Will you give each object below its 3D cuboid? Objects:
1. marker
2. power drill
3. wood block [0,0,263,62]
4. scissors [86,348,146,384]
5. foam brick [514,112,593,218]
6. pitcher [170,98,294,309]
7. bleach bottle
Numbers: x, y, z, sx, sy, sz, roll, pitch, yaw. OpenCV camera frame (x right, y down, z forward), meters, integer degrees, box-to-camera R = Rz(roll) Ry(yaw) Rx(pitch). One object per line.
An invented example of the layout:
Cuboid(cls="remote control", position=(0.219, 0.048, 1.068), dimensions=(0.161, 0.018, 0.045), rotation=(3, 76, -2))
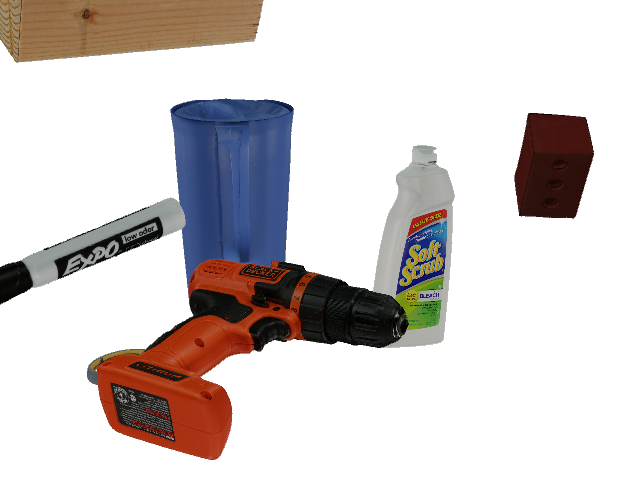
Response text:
Cuboid(cls="marker", position=(-0.127, 0.006, 0.566), dimensions=(0.120, 0.020, 0.020), rotation=(-25, 13, -31))
Cuboid(cls="power drill", position=(-0.052, 0.078, 0.764), dimensions=(0.185, 0.057, 0.187), rotation=(8, 28, 30))
Cuboid(cls="wood block", position=(-0.153, -0.209, 0.850), dimensions=(0.205, 0.091, 0.090), rotation=(-12, 44, -32))
Cuboid(cls="scissors", position=(-0.140, 0.125, 1.109), dimensions=(0.201, 0.016, 0.096), rotation=(-11, 31, -27))
Cuboid(cls="foam brick", position=(0.204, -0.065, 0.938), dimensions=(0.053, 0.051, 0.078), rotation=(3, -44, 1))
Cuboid(cls="pitcher", position=(-0.096, -0.031, 1.180), dimensions=(0.145, 0.243, 0.148), rotation=(15, 23, 39))
Cuboid(cls="bleach bottle", position=(0.115, 0.006, 1.347), dimensions=(0.102, 0.251, 0.068), rotation=(-2, 16, -18))
